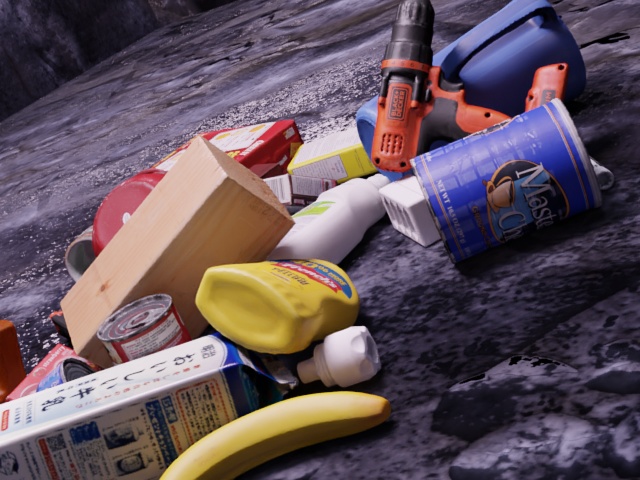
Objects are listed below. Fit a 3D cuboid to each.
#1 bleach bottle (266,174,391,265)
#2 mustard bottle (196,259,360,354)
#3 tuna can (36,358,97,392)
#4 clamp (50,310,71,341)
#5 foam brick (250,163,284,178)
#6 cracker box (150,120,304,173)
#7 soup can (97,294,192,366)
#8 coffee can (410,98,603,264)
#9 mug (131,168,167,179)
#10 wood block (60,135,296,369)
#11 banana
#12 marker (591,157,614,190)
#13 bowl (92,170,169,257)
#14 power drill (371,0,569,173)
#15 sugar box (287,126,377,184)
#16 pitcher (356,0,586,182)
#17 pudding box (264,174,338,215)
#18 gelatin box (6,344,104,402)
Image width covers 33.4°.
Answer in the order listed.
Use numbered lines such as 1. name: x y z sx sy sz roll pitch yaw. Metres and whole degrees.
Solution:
1. bleach bottle: -0.007 0.001 1.077 0.103 0.068 0.250 -2 28 49
2. mustard bottle: -0.019 0.050 0.907 0.096 0.058 0.191 24 12 21
3. tuna can: -0.199 0.143 0.901 0.034 0.086 0.086 -41 18 6
4. clamp: -0.217 0.075 1.174 0.172 0.039 0.120 -4 22 32
5. foam brick: -0.081 -0.054 1.323 0.078 0.051 0.053 -38 24 -33
6. cracker box: -0.142 -0.089 1.457 0.214 0.072 0.164 -1 32 48
7. soup can: -0.133 0.106 0.896 0.068 0.102 0.068 -22 20 8
8. coffee can: 0.163 -0.051 0.944 0.140 0.103 0.103 -22 20 8
9. mug: -0.176 -0.037 1.312 0.117 0.093 0.081 -5 -9 24
10. wood block: -0.131 0.021 0.963 0.206 0.090 0.091 -49 36 9
11. banana: -0.044 0.154 0.774 0.197 0.037 0.070 -28 37 -6
12. marker: 0.252 -0.073 1.021 0.020 0.020 0.121 -24 19 3
13. bowl: -0.206 -0.015 1.227 0.162 0.055 0.162 -10 66 23
14. power drill: 0.151 -0.150 1.075 0.188 0.184 0.057 9 0 14
15. sugar box: 0.054 -0.112 1.319 0.176 0.048 0.093 -14 22 19
16. pitcher: 0.164 -0.165 1.185 0.242 0.149 0.145 -33 21 -12
17. pudding box: -0.049 -0.048 1.232 0.114 0.039 0.089 -6 -5 39
18. gelatin box: -0.233 0.142 0.977 0.073 0.030 0.089 22 35 11
